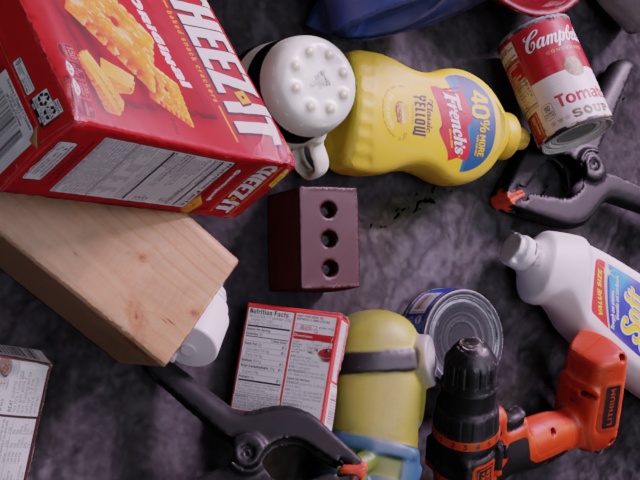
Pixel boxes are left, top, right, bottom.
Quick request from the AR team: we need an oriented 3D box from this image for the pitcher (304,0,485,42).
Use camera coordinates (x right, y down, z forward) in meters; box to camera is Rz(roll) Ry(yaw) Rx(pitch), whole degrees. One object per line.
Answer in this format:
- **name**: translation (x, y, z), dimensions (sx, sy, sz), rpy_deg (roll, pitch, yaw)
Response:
- **pitcher**: translation (0.052, -0.286, 0.821), dimensions (0.149, 0.145, 0.243), rpy_deg (-15, 91, -28)

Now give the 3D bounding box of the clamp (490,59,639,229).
- **clamp**: translation (0.246, -0.058, 0.972), dimensions (0.209, 0.036, 0.164), rpy_deg (-29, 92, -28)

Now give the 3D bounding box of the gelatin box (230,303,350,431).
- **gelatin box**: translation (-0.022, 0.094, 0.782), dimensions (0.030, 0.073, 0.089), rpy_deg (43, 54, -70)

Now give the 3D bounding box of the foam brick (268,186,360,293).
- **foam brick**: translation (-0.005, 0.001, 0.811), dimensions (0.052, 0.051, 0.078), rpy_deg (0, 86, -31)

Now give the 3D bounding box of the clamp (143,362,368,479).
- **clamp**: translation (-0.057, 0.157, 0.726), dimensions (0.171, 0.039, 0.120), rpy_deg (15, 74, 8)

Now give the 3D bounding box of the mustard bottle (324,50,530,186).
- **mustard bottle**: translation (0.095, -0.094, 0.875), dimensions (0.191, 0.058, 0.096), rpy_deg (5, 83, -31)

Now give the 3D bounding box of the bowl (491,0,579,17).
- **bowl**: translation (0.166, -0.268, 0.935), dimensions (0.161, 0.055, 0.162), rpy_deg (3, 84, -31)

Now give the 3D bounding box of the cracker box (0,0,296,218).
- **cracker box**: translation (-0.124, -0.104, 0.650), dimensions (0.213, 0.072, 0.164), rpy_deg (5, 53, -59)

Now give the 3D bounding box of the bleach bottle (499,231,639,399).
- **bleach bottle**: translation (0.259, 0.072, 0.958), dimensions (0.250, 0.068, 0.102), rpy_deg (31, 71, -23)

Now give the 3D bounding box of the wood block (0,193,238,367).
- **wood block**: translation (-0.167, -0.016, 0.692), dimensions (0.206, 0.091, 0.090), rpy_deg (43, 66, -21)

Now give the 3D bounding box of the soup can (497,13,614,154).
- **soup can**: translation (0.202, -0.134, 0.921), dimensions (0.068, 0.069, 0.102), rpy_deg (-10, 72, -31)

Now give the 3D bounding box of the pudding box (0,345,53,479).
- **pudding box**: translation (-0.233, 0.108, 0.666), dimensions (0.113, 0.039, 0.090), rpy_deg (12, 91, -28)

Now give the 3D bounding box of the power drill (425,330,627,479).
- **power drill**: translation (0.166, 0.138, 0.867), dimensions (0.187, 0.057, 0.184), rpy_deg (-18, 124, -31)

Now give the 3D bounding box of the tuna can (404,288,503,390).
- **tuna can**: translation (0.109, 0.082, 0.883), dimensions (0.086, 0.034, 0.086), rpy_deg (3, 84, -31)
